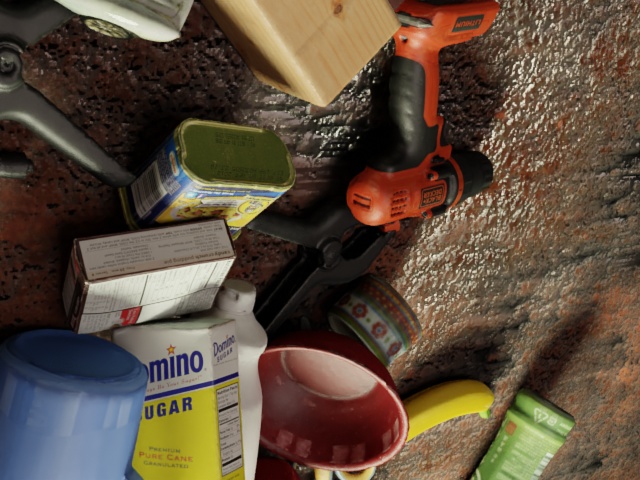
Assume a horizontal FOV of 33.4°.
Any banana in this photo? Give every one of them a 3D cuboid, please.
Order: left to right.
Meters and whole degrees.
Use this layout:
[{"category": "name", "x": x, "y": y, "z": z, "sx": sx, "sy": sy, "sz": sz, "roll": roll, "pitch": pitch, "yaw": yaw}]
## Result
[{"category": "banana", "x": 0.114, "y": 0.180, "z": 1.084, "sx": 0.197, "sy": 0.037, "sz": 0.070, "roll": -11, "pitch": 118, "yaw": -35}]

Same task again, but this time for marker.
[{"category": "marker", "x": -0.244, "y": -0.049, "z": 0.691, "sx": 0.120, "sy": 0.020, "sz": 0.020, "roll": -3, "pitch": 113, "yaw": -38}]

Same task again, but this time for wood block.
[{"category": "wood block", "x": -0.041, "y": -0.200, "z": 0.728, "sx": 0.090, "sy": 0.090, "sz": 0.206, "roll": -48, "pitch": 133, "yaw": -11}]

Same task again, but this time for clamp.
[{"category": "clamp", "x": -0.200, "y": -0.104, "z": 0.681, "sx": 0.209, "sy": 0.036, "sz": 0.164, "roll": -11, "pitch": 109, "yaw": -34}, {"category": "clamp", "x": -0.006, "y": 0.001, "z": 0.895, "sx": 0.171, "sy": 0.039, "sz": 0.120, "roll": -32, "pitch": 133, "yaw": -30}]

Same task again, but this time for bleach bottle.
[{"category": "bleach bottle", "x": -0.087, "y": 0.154, "z": 0.864, "sx": 0.067, "sy": 0.103, "sz": 0.251, "roll": -10, "pitch": 120, "yaw": -53}]

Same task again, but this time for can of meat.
[{"category": "can of meat", "x": -0.080, "y": -0.042, "z": 0.772, "sx": 0.101, "sy": 0.057, "sz": 0.084, "roll": 2, "pitch": 153, "yaw": -39}]

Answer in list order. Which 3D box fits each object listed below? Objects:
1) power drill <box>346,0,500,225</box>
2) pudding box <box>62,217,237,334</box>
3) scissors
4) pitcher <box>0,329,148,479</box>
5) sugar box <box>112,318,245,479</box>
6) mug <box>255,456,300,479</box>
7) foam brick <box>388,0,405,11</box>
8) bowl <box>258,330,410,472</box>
[{"category": "power drill", "x": 0.101, "y": -0.111, "z": 0.901, "sx": 0.184, "sy": 0.057, "sz": 0.188, "roll": -18, "pitch": 120, "yaw": -48}, {"category": "pudding box", "x": -0.124, "y": 0.026, "z": 0.771, "sx": 0.113, "sy": 0.039, "sz": 0.090, "roll": -11, "pitch": 155, "yaw": -24}, {"category": "scissors", "x": 0.015, "y": 0.161, "z": 0.996, "sx": 0.096, "sy": 0.016, "sz": 0.202, "roll": 1, "pitch": 112, "yaw": -18}, {"category": "pitcher", "x": -0.193, "y": 0.197, "z": 0.778, "sx": 0.149, "sy": 0.145, "sz": 0.243, "roll": 6, "pitch": 105, "yaw": -38}, {"category": "sugar box", "x": -0.106, "y": 0.149, "z": 0.812, "sx": 0.048, "sy": 0.093, "sz": 0.176, "roll": -16, "pitch": 102, "yaw": -62}, {"category": "mug", "x": -0.038, "y": 0.250, "z": 0.950, "sx": 0.093, "sy": 0.117, "sz": 0.081, "roll": -51, "pitch": 134, "yaw": -41}, {"category": "foam brick", "x": 0.038, "y": -0.221, "z": 0.807, "sx": 0.053, "sy": 0.051, "sz": 0.078, "roll": -49, "pitch": 133, "yaw": -8}, {"category": "bowl", "x": 0.002, "y": 0.128, "z": 0.918, "sx": 0.055, "sy": 0.162, "sz": 0.162, "roll": -69, "pitch": 149, "yaw": -45}]
